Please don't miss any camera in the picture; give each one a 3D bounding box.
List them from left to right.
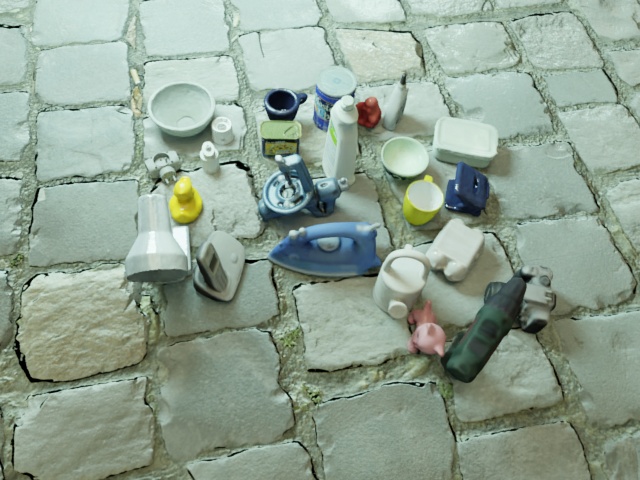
[{"bbox_3d":[0.441,0.117,1.268,0.136,0.101,0.143,13,60,2],"label":"camera"}]

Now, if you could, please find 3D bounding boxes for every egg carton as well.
[{"bbox_3d":[0.315,0.023,1.327,0.107,0.069,0.150,30,62,12],"label":"egg carton"}]

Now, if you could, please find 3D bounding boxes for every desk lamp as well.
[{"bbox_3d":[-0.332,0.015,1.185,0.118,0.213,0.203,-6,61,-9],"label":"desk lamp"}]

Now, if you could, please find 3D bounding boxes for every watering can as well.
[{"bbox_3d":[0.177,0.083,1.207,0.101,0.194,0.172,-5,61,-8],"label":"watering can"}]

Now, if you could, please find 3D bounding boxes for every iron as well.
[{"bbox_3d":[0.012,0.005,1.267,0.258,0.141,0.118,-3,60,-7],"label":"iron"}]

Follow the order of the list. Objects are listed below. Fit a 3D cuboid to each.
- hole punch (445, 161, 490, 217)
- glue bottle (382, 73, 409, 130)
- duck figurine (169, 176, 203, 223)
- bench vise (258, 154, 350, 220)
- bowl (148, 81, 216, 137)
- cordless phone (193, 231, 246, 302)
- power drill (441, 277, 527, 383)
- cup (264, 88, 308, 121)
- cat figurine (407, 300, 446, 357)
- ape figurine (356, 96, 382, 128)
[{"bbox_3d":[0.368,-0.127,1.406,0.101,0.091,0.109,13,60,2],"label":"hole punch"},{"bbox_3d":[0.203,-0.365,1.479,0.037,0.173,0.078,28,62,11],"label":"glue bottle"},{"bbox_3d":[-0.314,-0.098,1.326,0.077,0.086,0.104,3,60,-4],"label":"duck figurine"},{"bbox_3d":[-0.040,-0.136,1.297,0.208,0.220,0.121,-25,65,-18],"label":"bench vise"},{"bbox_3d":[-0.347,-0.320,1.456,0.167,0.075,0.167,2,60,-4],"label":"bowl"},{"bbox_3d":[-0.215,0.034,1.202,0.094,0.185,0.147,10,60,1],"label":"cordless phone"},{"bbox_3d":[0.319,0.196,1.148,0.075,0.208,0.230,33,63,14],"label":"power drill"},{"bbox_3d":[-0.087,-0.333,1.477,0.118,0.095,0.091,-23,65,-17],"label":"cup"},{"bbox_3d":[0.226,0.189,1.196,0.067,0.118,0.128,6,60,-2],"label":"cat figurine"},{"bbox_3d":[0.129,-0.342,1.505,0.076,0.092,0.077,-12,62,-12],"label":"ape figurine"}]
